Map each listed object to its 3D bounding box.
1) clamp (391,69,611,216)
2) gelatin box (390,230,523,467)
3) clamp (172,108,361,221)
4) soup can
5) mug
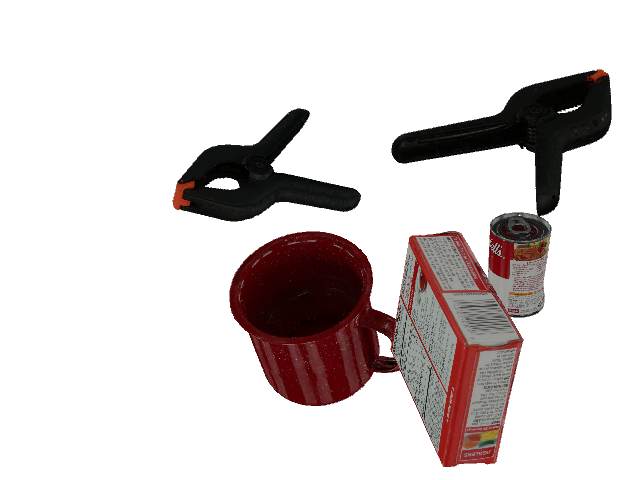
[{"bbox_3d":[0.189,-0.090,0.909,0.209,0.036,0.165,-28,39,-26],"label":"clamp"},{"bbox_3d":[0.062,0.049,0.503,0.030,0.073,0.089,-3,34,-13],"label":"gelatin box"},{"bbox_3d":[-0.058,-0.068,0.986,0.171,0.120,0.039,-7,-39,-23],"label":"clamp"},{"bbox_3d":[0.226,0.028,1.217,0.068,0.102,0.068,-2,30,1],"label":"soup can"},{"bbox_3d":[0.005,0.057,0.699,0.117,0.093,0.081,12,-38,23],"label":"mug"}]
